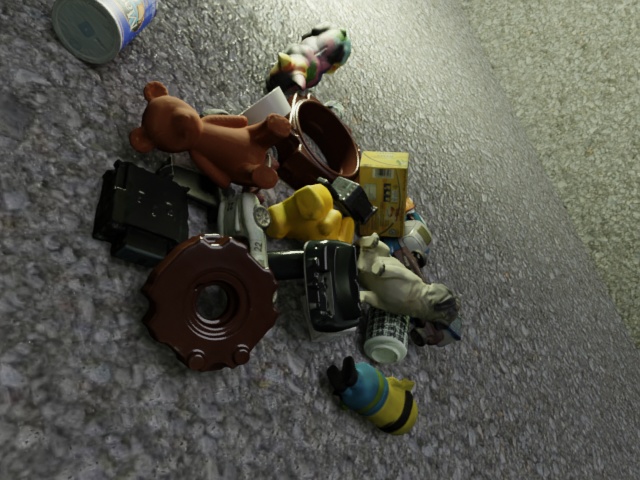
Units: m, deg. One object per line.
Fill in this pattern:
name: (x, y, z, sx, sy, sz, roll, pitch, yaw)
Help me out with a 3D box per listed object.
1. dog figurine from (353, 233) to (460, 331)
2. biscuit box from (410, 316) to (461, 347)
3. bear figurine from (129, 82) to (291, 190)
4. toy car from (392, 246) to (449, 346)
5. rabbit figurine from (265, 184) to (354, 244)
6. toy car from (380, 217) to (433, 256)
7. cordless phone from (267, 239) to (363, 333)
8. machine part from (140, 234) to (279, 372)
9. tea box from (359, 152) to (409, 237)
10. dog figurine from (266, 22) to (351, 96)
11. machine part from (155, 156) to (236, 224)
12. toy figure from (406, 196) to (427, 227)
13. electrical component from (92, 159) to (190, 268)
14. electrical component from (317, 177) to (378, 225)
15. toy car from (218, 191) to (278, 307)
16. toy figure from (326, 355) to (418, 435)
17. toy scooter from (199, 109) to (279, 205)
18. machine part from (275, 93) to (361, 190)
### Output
dog figurine: (0.148, 0.077, 0.981, 0.190, 0.121, 0.172, 20, 35, -23)
biscuit box: (0.218, 0.145, 1.143, 0.202, 0.059, 0.063, 41, 40, -23)
bear figurine: (-0.161, -0.153, 0.780, 0.195, 0.132, 0.120, 25, 74, -35)
toy car: (0.196, 0.110, 1.054, 0.089, 0.053, 0.202, -22, 94, -33)
rabbit figurine: (-0.002, -0.003, 0.953, 0.173, 0.122, 0.162, 61, 19, 7)
toy car: (0.192, 0.005, 1.181, 0.109, 0.103, 0.162, 53, 34, -5)
cordless phone: (-0.029, 0.074, 0.839, 0.088, 0.184, 0.146, 99, -13, -79)
machine part: (-0.139, 0.080, 0.696, 0.179, 0.056, 0.179, 1, 87, -25)
tea box: (0.131, -0.092, 1.106, 0.068, 0.098, 0.169, -75, 167, -51)
dog figurine: (-0.025, -0.382, 1.152, 0.108, 0.191, 0.219, 55, 19, -16)
machine part: (-0.189, -0.076, 0.838, 0.138, 0.039, 0.084, 27, 50, -38)
toy figure: (0.211, -0.055, 1.286, 0.058, 0.064, 0.154, -25, 88, -37)
electrical component: (-0.238, -0.029, 0.727, 0.115, 0.058, 0.134, 21, 49, -38)
electrical component: (0.046, -0.085, 1.000, 0.048, 0.075, 0.119, -48, 123, -9)
toy car: (-0.111, 0.028, 0.799, 0.056, 0.074, 0.201, 12, 66, -51)
toy figure: (0.088, 0.259, 0.886, 0.180, 0.082, 0.089, 37, 52, -35)
toy scooter: (-0.138, -0.133, 0.913, 0.183, 0.075, 0.135, 24, 51, -44)
machine part: (-0.008, -0.185, 1.095, 0.201, 0.087, 0.201, 35, 40, -28)
